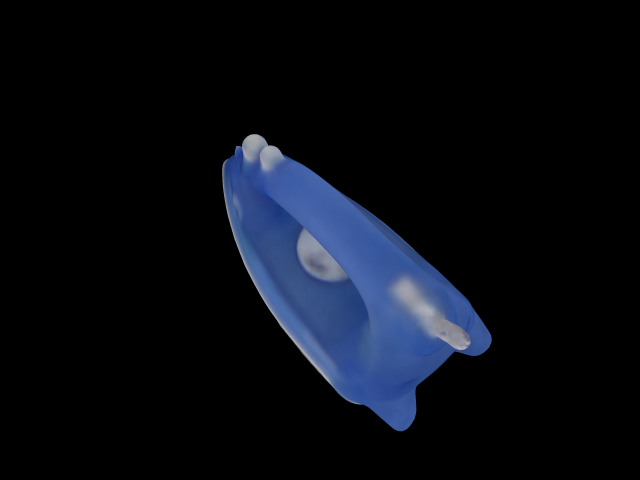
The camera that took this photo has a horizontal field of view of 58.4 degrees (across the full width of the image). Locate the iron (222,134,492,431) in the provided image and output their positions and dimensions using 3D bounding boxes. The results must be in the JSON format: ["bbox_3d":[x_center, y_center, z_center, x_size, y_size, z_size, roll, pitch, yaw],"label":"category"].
[{"bbox_3d":[0.004,0.001,0.400,0.119,0.141,0.258,-41,74,-14],"label":"iron"}]
